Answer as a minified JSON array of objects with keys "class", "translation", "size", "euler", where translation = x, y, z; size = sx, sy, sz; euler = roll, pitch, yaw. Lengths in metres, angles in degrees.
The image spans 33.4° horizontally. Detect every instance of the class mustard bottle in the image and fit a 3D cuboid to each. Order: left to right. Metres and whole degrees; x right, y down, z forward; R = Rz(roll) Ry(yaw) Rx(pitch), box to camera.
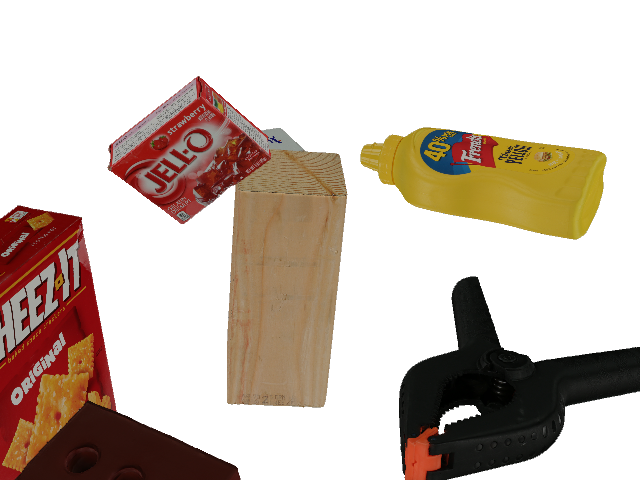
[{"class":"mustard bottle","translation":[0.123,-0.052,0.849],"size":[0.192,0.058,0.096],"euler":[12,34,23]}]

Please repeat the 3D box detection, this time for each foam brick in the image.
[{"class":"foam brick","translation":[-0.075,0.111,0.428],"size":[0.078,0.051,0.052],"euler":[18,44,23]}]

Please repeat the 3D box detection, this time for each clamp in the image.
[{"class":"clamp","translation":[0.103,0.080,0.638],"size":[0.165,0.036,0.209],"euler":[21,31,39]}]

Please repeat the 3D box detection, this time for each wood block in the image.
[{"class":"wood block","translation":[-0.033,0.033,0.924],"size":[0.090,0.206,0.091],"euler":[3,27,-5]}]

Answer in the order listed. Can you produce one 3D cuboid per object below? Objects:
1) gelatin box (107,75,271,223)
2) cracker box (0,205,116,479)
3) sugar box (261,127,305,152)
[{"class":"gelatin box","translation":[-0.091,-0.060,0.739],"size":[0.089,0.030,0.073],"euler":[-34,-51,21]},{"class":"cracker box","translation":[-0.237,0.105,0.835],"size":[0.072,0.214,0.164],"euler":[9,32,19]},{"class":"sugar box","translation":[-0.051,-0.039,1.299],"size":[0.048,0.176,0.093],"euler":[-11,26,-18]}]
